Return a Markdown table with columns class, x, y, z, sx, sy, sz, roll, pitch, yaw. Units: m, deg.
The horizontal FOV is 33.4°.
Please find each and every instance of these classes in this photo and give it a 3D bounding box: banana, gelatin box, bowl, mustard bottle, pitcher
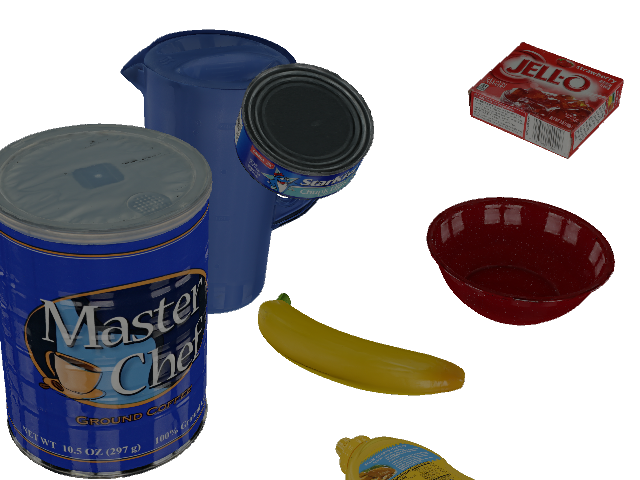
| class | x | y | z | sx | sy | sz | roll | pitch | yaw |
| --- | --- | --- | --- | --- | --- | --- | --- | --- | --- |
| banana | 0.014 | 0.079 | 0.815 | 0.198 | 0.037 | 0.069 | 23 | 39 | 40 |
| gelatin box | 0.166 | -0.107 | 0.793 | 0.089 | 0.030 | 0.073 | 29 | 55 | 30 |
| bowl | 0.171 | 0.025 | 0.935 | 0.162 | 0.055 | 0.162 | 2 | 34 | -2 |
| mustard bottle | 0.078 | 0.222 | 0.946 | 0.096 | 0.058 | 0.192 | -19 | 28 | -32 |
| pitcher | -0.086 | -0.057 | 0.966 | 0.149 | 0.243 | 0.144 | 30 | 39 | 34 |

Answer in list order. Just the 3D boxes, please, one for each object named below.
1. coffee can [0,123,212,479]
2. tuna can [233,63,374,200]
| class | x | y | z | sx | sy | sz | roll | pitch | yaw |
| --- | --- | --- | --- | --- | --- | --- | --- | --- | --- |
| coffee can | -0.105 | 0.028 | 0.516 | 0.103 | 0.140 | 0.103 | 3 | 32 | -2 |
| tuna can | -0.012 | -0.069 | 0.679 | 0.086 | 0.086 | 0.034 | 0 | -30 | -17 |
